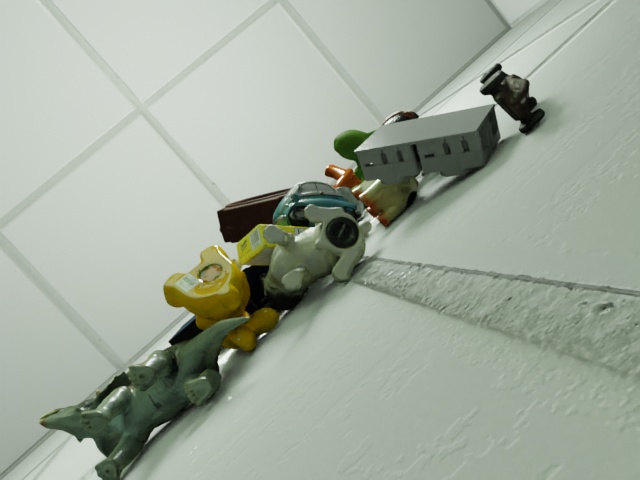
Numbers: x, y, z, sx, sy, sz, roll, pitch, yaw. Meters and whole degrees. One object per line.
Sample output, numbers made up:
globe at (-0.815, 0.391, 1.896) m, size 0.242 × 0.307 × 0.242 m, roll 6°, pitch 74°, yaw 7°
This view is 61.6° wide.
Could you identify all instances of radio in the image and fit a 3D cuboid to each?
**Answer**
radio at (-0.250, 0.184, 1.307) m, size 0.229 × 0.073 × 0.131 m, roll -39°, pitch 5°, yaw 5°

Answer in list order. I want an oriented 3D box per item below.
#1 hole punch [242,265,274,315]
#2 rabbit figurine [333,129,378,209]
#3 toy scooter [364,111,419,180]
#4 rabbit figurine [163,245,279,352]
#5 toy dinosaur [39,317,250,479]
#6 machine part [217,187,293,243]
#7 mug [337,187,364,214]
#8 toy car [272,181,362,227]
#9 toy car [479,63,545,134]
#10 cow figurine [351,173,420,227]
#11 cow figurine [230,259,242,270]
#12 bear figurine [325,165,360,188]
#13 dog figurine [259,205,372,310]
hole punch at (-0.107, 0.104, 0.982) m, size 0.142 × 0.092 × 0.116 m, roll -49°, pitch -17°, yaw 26°
rabbit figurine at (0.113, -0.182, 1.189) m, size 0.159 × 0.170 × 0.121 m, roll -44°, pitch 7°, yaw -17°
toy scooter at (0.153, -0.189, 1.072) m, size 0.135 × 0.075 × 0.183 m, roll -44°, pitch -15°, yaw -46°
rabbit figurine at (-0.144, 0.114, 0.872) m, size 0.163 × 0.173 × 0.122 m, roll 20°, pitch 49°, yaw 31°
toy dinosaur at (-0.236, 0.220, 0.813) m, size 0.405 × 0.131 × 0.192 m, roll -34°, pitch 8°, yaw 8°
machine part at (-0.120, -0.063, 1.244) m, size 0.201 × 0.087 × 0.201 m, roll -11°, pitch 11°, yaw 18°
mug at (0.041, -0.048, 1.188) m, size 0.107 × 0.081 × 0.109 m, roll 133°, pitch 145°, yaw -63°
toy car at (-0.012, -0.056, 0.967) m, size 0.162 × 0.103 × 0.109 m, roll -7°, pitch -19°, yaw -13°
toy car at (0.273, -0.207, 0.762) m, size 0.053 × 0.089 × 0.202 m, roll -43°, pitch 3°, yaw 25°
cow figurine at (0.124, -0.099, 0.947) m, size 0.127 × 0.085 × 0.195 m, roll -38°, pitch 10°, yaw 6°
cow figurine at (-0.208, 0.103, 1.176) m, size 0.068 × 0.098 × 0.167 m, roll -35°, pitch 47°, yaw 22°
bear figurine at (0.027, -0.113, 1.361) m, size 0.132 × 0.120 × 0.196 m, roll 15°, pitch 28°, yaw 35°
dog figurine at (-0.010, 0.034, 0.842) m, size 0.172 × 0.121 × 0.190 m, roll -10°, pitch -18°, yaw -8°
